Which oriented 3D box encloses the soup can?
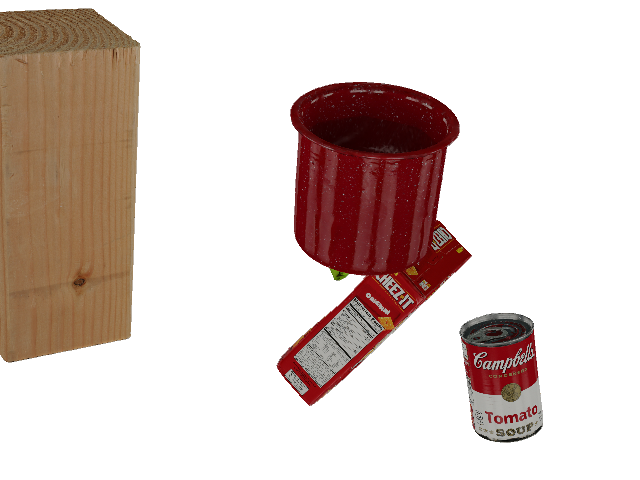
[{"bbox_3d":[0.169,0.127,0.993,0.068,0.102,0.068,-9,18,3],"label":"soup can"}]

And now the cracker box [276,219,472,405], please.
[{"bbox_3d":[0.062,0.082,1.260,0.214,0.072,0.164,-47,-7,30],"label":"cracker box"}]

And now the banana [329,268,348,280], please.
[{"bbox_3d":[0.029,-0.023,0.854,0.037,0.069,0.197,-36,0,32],"label":"banana"}]

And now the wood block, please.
[{"bbox_3d":[-0.177,-0.037,0.693,0.090,0.206,0.090,-10,31,-30],"label":"wood block"}]

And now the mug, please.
[{"bbox_3d":[0.031,-0.040,0.613,0.093,0.081,0.117,14,34,15],"label":"mug"}]
